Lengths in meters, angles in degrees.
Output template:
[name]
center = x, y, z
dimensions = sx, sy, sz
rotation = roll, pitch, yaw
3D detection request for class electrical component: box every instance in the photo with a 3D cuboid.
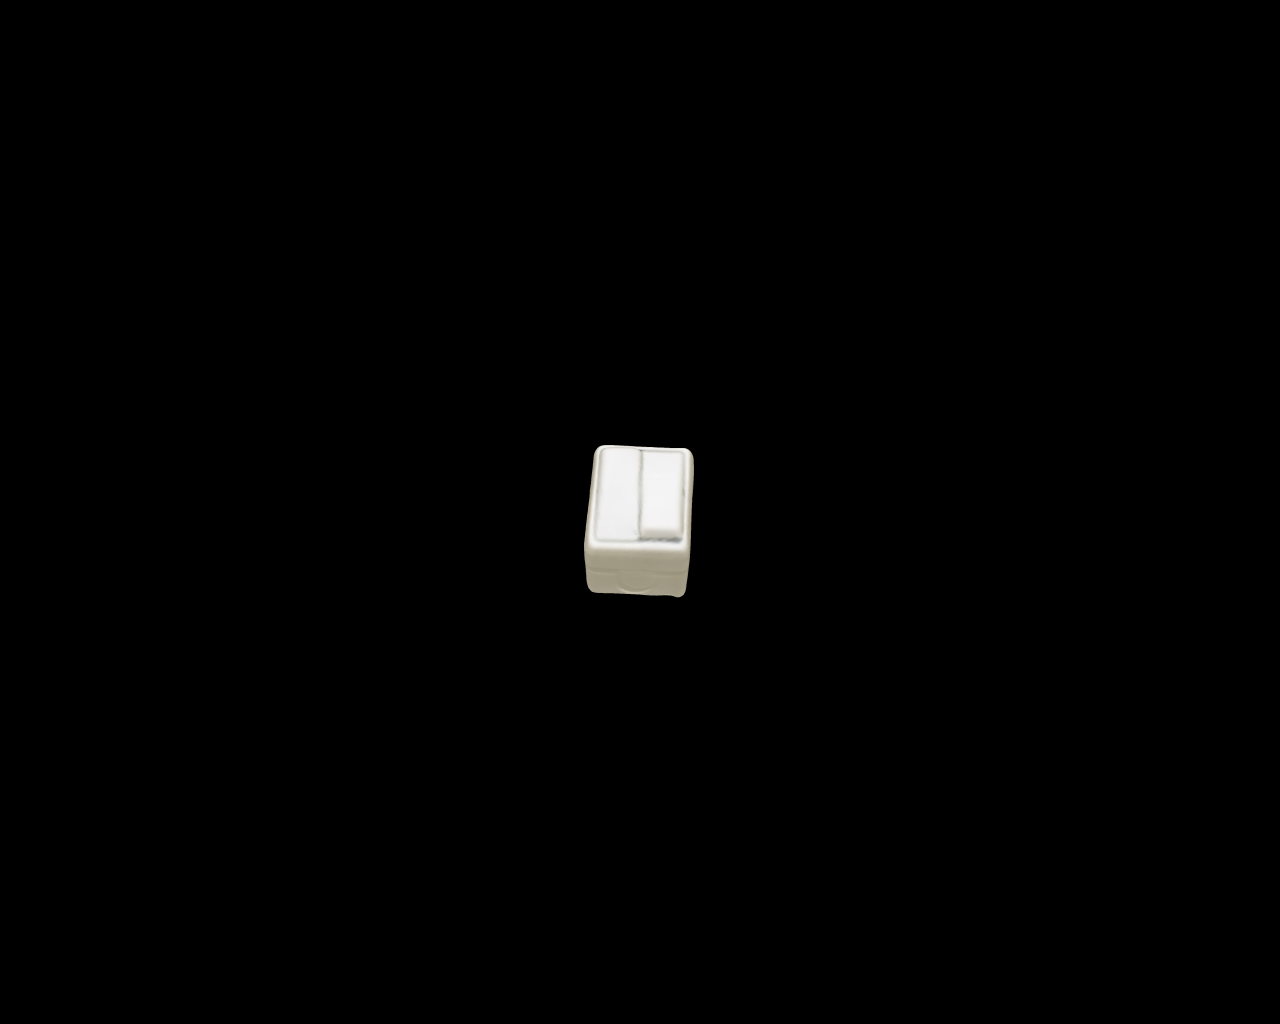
[electrical component]
center = 0.001, -0.003, 0.650
dimensions = 0.062, 0.096, 0.061
rotation = 3, -36, 2
